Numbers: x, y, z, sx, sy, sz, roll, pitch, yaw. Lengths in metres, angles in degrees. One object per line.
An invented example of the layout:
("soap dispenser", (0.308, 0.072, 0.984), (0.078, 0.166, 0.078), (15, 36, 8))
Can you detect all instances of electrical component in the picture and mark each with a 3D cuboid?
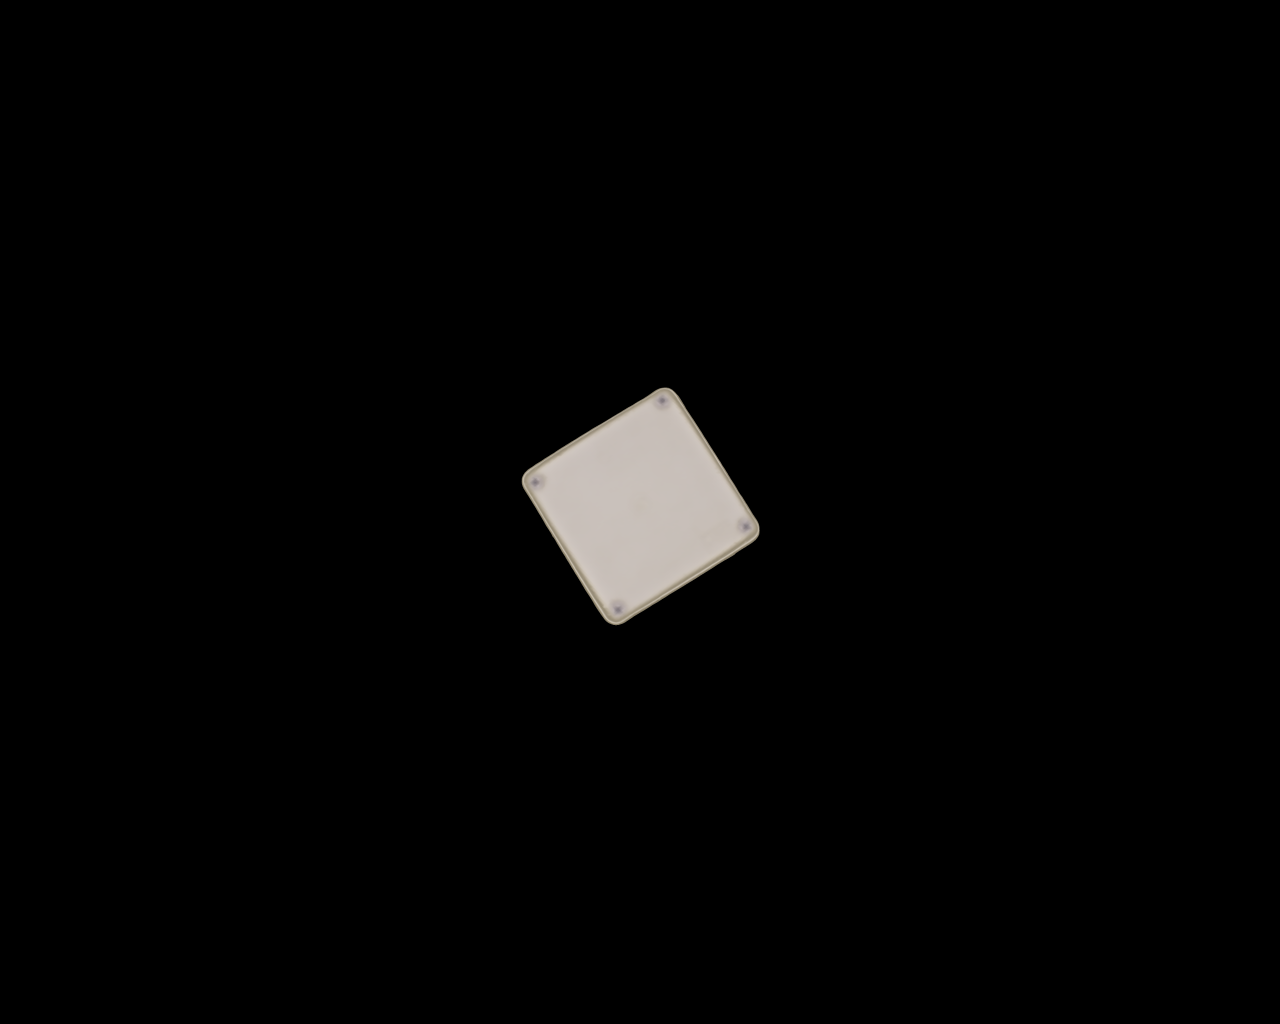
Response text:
("electrical component", (0.001, -0.003, 0.650), (0.109, 0.108, 0.056), (-32, -4, -2))
